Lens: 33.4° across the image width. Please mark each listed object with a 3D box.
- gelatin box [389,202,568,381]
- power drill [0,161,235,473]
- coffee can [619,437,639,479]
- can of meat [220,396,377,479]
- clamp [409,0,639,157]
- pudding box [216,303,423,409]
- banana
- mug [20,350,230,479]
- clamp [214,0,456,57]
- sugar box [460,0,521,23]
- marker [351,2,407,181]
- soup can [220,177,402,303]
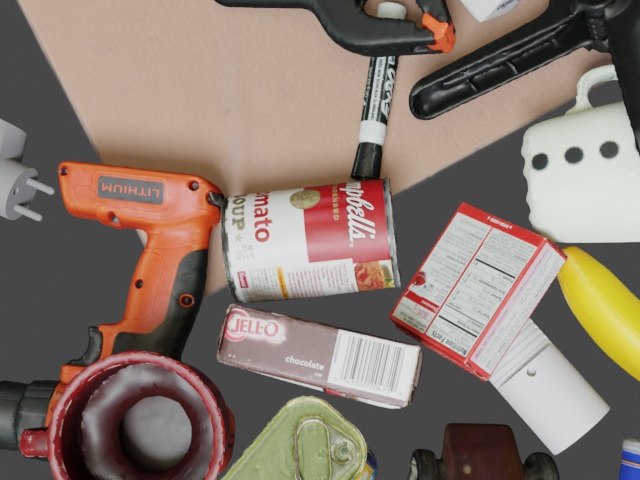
[{"bbox_3d":[0.093,0.030,0.636,0.073,0.030,0.089,29,85,50],"label":"gelatin box"},{"bbox_3d":[-0.137,0.048,0.669,0.184,0.057,0.187,6,85,4],"label":"power drill"},{"bbox_3d":[0.206,0.187,0.581,0.103,0.103,0.140,10,83,8],"label":"coffee can"},{"bbox_3d":[-0.014,0.147,0.617,0.057,0.084,0.102,38,82,20],"label":"can of meat"},{"bbox_3d":[0.159,-0.130,0.640,0.165,0.036,0.209,12,56,35],"label":"clamp"},{"bbox_3d":[0.003,0.068,0.630,0.113,0.090,0.039,14,85,8],"label":"pudding box"},{"bbox_3d":[0.224,0.068,0.632,0.198,0.037,0.069,21,67,8],"label":"banana"},{"bbox_3d":[-0.106,0.108,0.590,0.117,0.081,0.093,-6,85,2],"label":"mug"},{"bbox_3d":[0.019,-0.178,0.676,0.172,0.039,0.120,28,98,20],"label":"clamp"},{"bbox_3d":[0.126,-0.223,0.627,0.048,0.176,0.093,-29,76,-41],"label":"sugar box"},{"bbox_3d":[0.037,-0.092,0.685,0.020,0.020,0.121,8,83,8],"label":"marker"},{"bbox_3d":[-0.004,0.001,0.651,0.102,0.068,0.068,-6,81,6],"label":"soup can"}]
